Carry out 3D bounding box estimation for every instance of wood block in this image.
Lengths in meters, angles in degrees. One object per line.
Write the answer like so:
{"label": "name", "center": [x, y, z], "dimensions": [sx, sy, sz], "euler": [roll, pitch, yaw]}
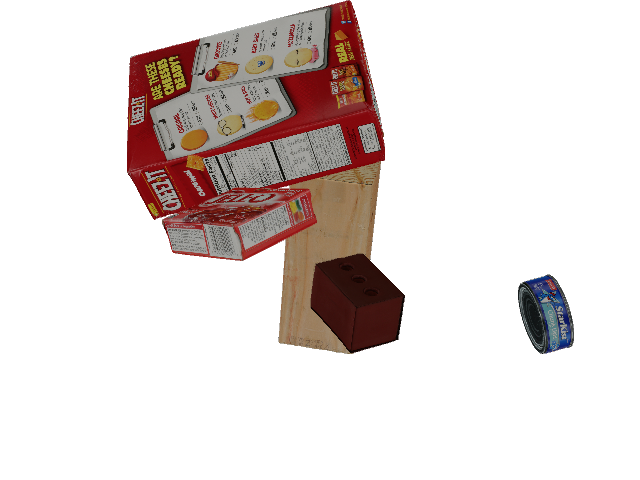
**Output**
{"label": "wood block", "center": [0.010, 0.010, 1.181], "dimensions": [0.090, 0.206, 0.090], "euler": [8, 26, 6]}

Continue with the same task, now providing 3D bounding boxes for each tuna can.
{"label": "tuna can", "center": [0.253, 0.084, 1.204], "dimensions": [0.033, 0.086, 0.086], "euler": [-15, 1, -5]}

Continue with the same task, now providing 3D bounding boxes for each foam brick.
{"label": "foam brick", "center": [0.033, 0.055, 0.963], "dimensions": [0.052, 0.051, 0.078], "euler": [-13, 36, -27]}

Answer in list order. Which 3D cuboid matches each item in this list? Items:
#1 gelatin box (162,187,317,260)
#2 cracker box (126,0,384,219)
{"label": "gelatin box", "center": [-0.059, -0.014, 0.768], "dimensions": [0.073, 0.030, 0.089], "euler": [-27, 21, -37]}
{"label": "cracker box", "center": [-0.059, -0.117, 0.946], "dimensions": [0.214, 0.164, 0.072], "euler": [-14, -45, 6]}
